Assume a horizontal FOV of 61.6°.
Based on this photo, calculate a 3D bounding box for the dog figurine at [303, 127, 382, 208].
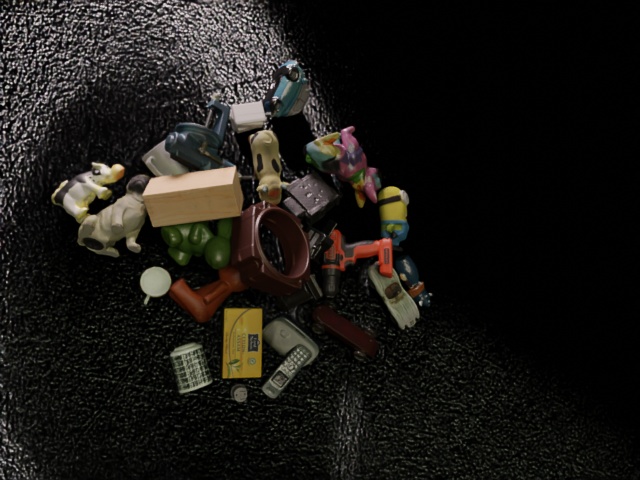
[{"bbox_3d":[0.071,-0.183,1.441,0.191,0.108,0.219,-27,94,-31],"label":"dog figurine"}]

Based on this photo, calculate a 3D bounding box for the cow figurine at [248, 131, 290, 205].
[{"bbox_3d":[-0.131,-0.182,1.372,0.085,0.127,0.194,-7,96,-13],"label":"cow figurine"}]

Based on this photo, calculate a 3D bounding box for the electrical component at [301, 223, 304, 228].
[{"bbox_3d":[-0.076,-0.041,1.428,0.063,0.021,0.094,45,73,-7],"label":"electrical component"}]

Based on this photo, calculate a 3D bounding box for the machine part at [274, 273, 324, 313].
[{"bbox_3d":[-0.053,0.142,1.392,0.139,0.039,0.084,-22,90,-35],"label":"machine part"}]

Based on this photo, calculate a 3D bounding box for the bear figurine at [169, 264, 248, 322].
[{"bbox_3d":[-0.254,0.102,1.309,0.132,0.120,0.196,45,72,-3],"label":"bear figurine"}]

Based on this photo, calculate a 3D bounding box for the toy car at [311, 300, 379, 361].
[{"bbox_3d":[0.065,0.241,1.417,0.202,0.053,0.089,34,55,-11],"label":"toy car"}]

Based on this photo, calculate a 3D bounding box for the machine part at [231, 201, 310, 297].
[{"bbox_3d":[-0.113,0.021,1.296,0.201,0.087,0.201,27,51,-41],"label":"machine part"}]

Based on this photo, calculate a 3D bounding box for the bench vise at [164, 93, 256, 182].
[{"bbox_3d":[-0.267,-0.246,1.335,0.223,0.129,0.240,22,70,-31],"label":"bench vise"}]

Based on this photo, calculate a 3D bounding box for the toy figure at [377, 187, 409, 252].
[{"bbox_3d":[0.200,-0.058,1.481,0.089,0.082,0.180,6,84,-18],"label":"toy figure"}]

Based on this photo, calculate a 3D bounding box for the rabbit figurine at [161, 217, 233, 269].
[{"bbox_3d":[-0.269,0.012,1.298,0.170,0.121,0.159,30,48,26],"label":"rabbit figurine"}]

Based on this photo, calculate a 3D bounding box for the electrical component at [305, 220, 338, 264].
[{"bbox_3d":[-0.003,-0.004,1.402,0.119,0.075,0.047,-55,139,1],"label":"electrical component"}]

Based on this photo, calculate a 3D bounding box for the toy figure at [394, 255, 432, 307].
[{"bbox_3d":[0.259,0.116,1.488,0.064,0.058,0.154,-28,96,-12],"label":"toy figure"}]

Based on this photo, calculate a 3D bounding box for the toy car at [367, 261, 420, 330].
[{"bbox_3d":[0.200,0.149,1.466,0.073,0.056,0.201,-33,92,-17],"label":"toy car"}]

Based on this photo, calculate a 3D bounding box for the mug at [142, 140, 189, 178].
[{"bbox_3d":[-0.374,-0.180,1.318,0.081,0.109,0.107,-36,105,18],"label":"mug"}]

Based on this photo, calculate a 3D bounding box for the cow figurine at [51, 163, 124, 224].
[{"bbox_3d":[-0.550,-0.130,1.281,0.098,0.068,0.167,38,74,-2],"label":"cow figurine"}]

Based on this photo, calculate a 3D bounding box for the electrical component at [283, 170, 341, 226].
[{"bbox_3d":[-0.030,-0.106,1.408,0.134,0.058,0.115,-38,69,-22],"label":"electrical component"}]

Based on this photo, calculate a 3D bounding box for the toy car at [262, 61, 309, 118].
[{"bbox_3d":[-0.082,-0.387,1.431,0.103,0.109,0.161,24,85,-30],"label":"toy car"}]

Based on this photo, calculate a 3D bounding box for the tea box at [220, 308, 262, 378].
[{"bbox_3d":[-0.196,0.253,1.332,0.098,0.068,0.169,1,82,-15],"label":"tea box"}]

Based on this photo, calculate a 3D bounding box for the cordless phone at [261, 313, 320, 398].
[{"bbox_3d":[-0.105,0.290,1.348,0.146,0.089,0.184,42,78,-8],"label":"cordless phone"}]

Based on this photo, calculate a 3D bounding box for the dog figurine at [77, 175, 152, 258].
[{"bbox_3d":[-0.483,-0.068,1.291,0.172,0.121,0.190,0,51,8],"label":"dog figurine"}]
